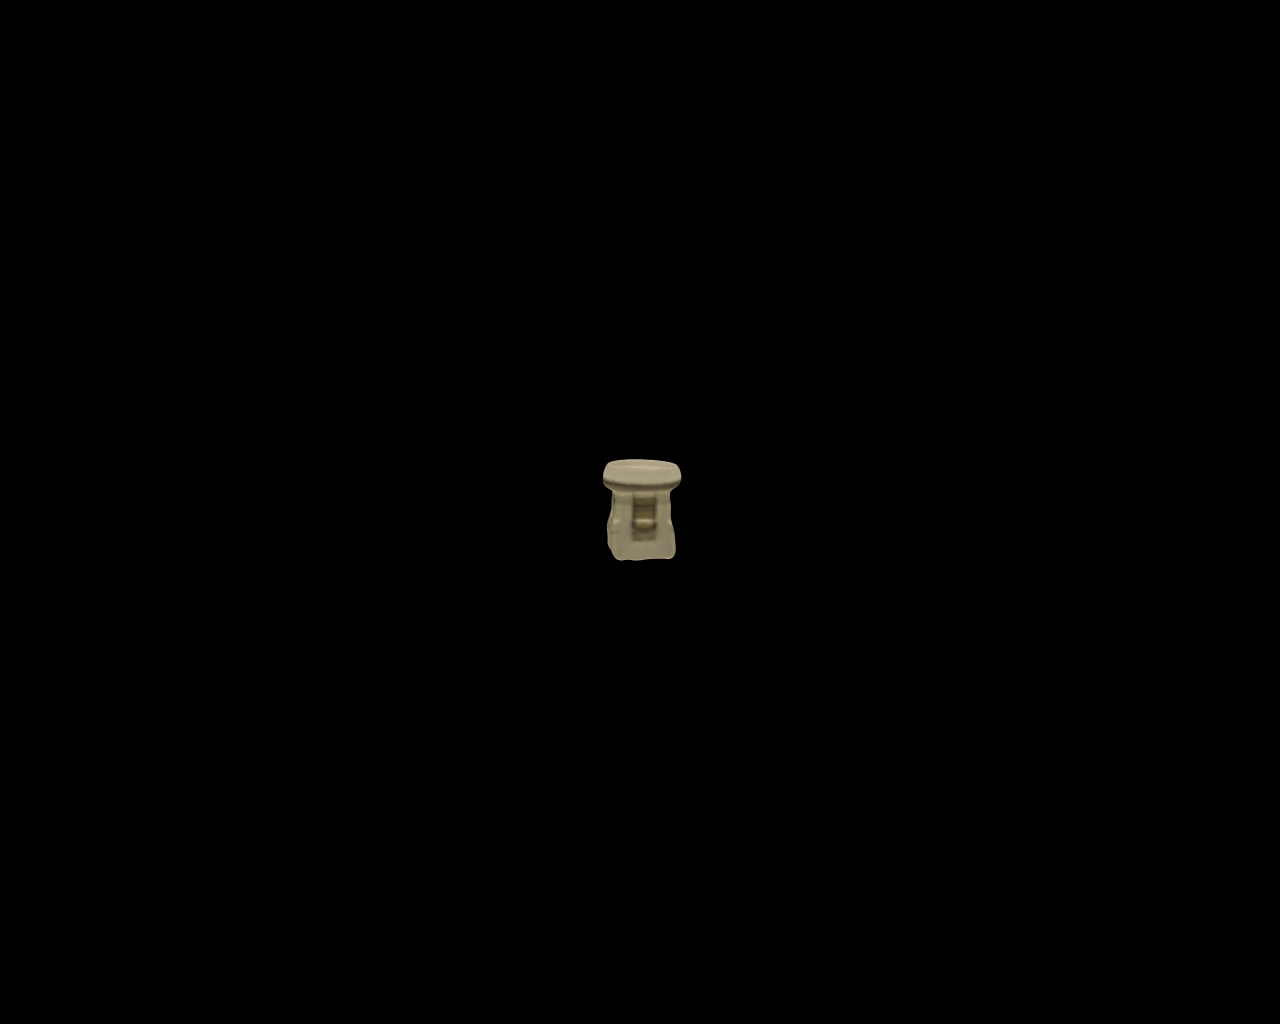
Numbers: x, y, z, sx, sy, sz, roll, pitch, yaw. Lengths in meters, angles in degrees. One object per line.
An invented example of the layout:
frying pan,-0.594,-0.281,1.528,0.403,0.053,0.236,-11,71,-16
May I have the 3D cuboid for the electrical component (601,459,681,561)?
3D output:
electrical component,0.001,-0.003,0.650,0.048,0.055,0.066,-1,9,-7
